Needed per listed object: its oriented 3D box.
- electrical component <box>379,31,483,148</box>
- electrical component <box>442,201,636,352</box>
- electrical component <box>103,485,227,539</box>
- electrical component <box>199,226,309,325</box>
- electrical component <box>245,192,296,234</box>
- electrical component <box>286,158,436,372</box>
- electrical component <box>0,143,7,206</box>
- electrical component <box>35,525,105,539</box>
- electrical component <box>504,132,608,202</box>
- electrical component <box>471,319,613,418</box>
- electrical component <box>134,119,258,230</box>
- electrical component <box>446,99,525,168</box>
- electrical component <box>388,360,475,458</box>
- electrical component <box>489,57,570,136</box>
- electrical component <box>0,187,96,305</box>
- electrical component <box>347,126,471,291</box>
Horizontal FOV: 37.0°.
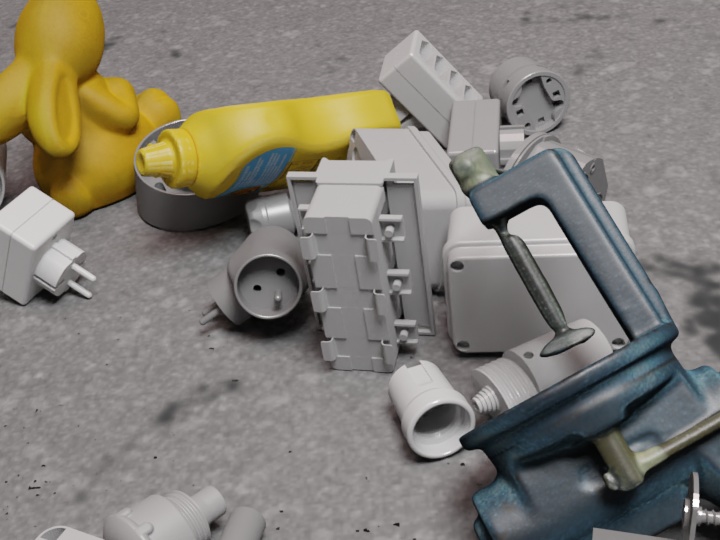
[{"bbox_3d":[0.045,-0.137,0.886,0.076,0.083,0.047,-36,24,30],"label":"electrical component"},{"bbox_3d":[0.110,0.006,0.662,0.113,0.078,0.057,-2,33,10],"label":"electrical component"},{"bbox_3d":[-0.098,0.135,0.556,0.048,0.048,0.062,23,39,37],"label":"electrical component"},{"bbox_3d":[-0.074,0.011,0.716,0.079,0.043,0.077,-35,14,7],"label":"electrical component"},{"bbox_3d":[-0.053,-0.041,0.799,0.061,0.035,0.035,-12,35,-9],"label":"electrical component"},{"bbox_3d":[0.000,0.000,0.655,0.079,0.121,0.063,2,39,14],"label":"electrical component"},{"bbox_3d":[-0.330,-0.079,0.855,0.099,0.099,0.064,-16,42,-11],"label":"electrical component"},{"bbox_3d":[-0.114,0.175,0.490,0.113,0.057,0.078,11,40,25],"label":"electrical component"},{"bbox_3d":[0.129,-0.050,0.735,0.051,0.080,0.080,26,48,31],"label":"electrical component"},{"bbox_3d":[0.101,0.062,0.614,0.081,0.043,0.043,-21,37,-17],"label":"electrical component"},{"bbox_3d":[-0.131,-0.073,0.854,0.099,0.064,0.099,0,48,0],"label":"electrical component"},{"bbox_3d":[0.108,-0.092,0.824,0.076,0.047,0.083,-2,36,10],"label":"electrical component"},{"bbox_3d":[0.039,0.078,0.611,0.040,0.040,0.046,-16,30,-10],"label":"electrical component"},{"bbox_3d":[0.138,-0.145,0.888,0.055,0.055,0.047,-15,32,-10],"label":"electrical component"},{"bbox_3d":[-0.221,-0.007,0.766,0.077,0.065,0.047,32,45,4],"label":"electrical component"},{"bbox_3d":[0.032,-0.044,0.741,0.057,0.078,0.113,-2,33,-18],"label":"electrical component"}]
